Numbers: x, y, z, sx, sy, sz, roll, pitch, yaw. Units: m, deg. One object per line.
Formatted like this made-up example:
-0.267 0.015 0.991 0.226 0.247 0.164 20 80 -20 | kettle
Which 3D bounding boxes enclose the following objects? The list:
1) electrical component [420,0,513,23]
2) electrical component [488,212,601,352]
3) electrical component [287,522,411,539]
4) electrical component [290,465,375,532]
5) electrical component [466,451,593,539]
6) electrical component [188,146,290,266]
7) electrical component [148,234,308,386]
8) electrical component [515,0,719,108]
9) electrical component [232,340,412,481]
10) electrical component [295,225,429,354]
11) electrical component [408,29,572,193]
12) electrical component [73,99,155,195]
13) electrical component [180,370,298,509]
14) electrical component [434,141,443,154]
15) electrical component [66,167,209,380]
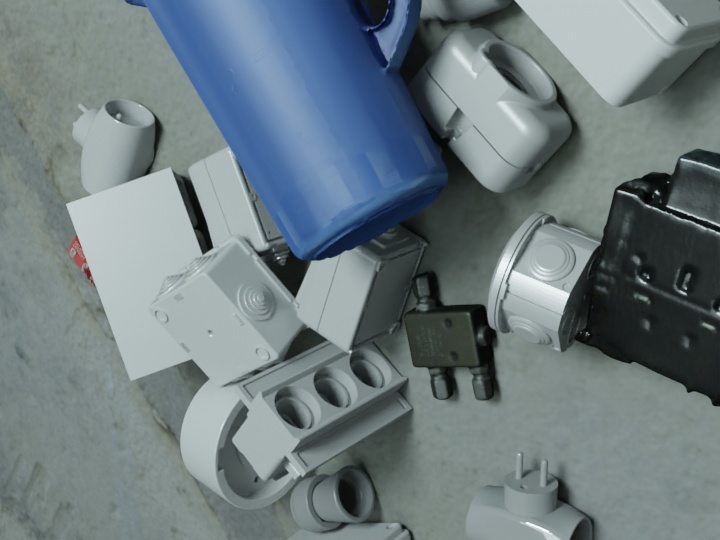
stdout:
0.062 -0.177 0.683 0.078 0.040 0.040 -12 96 40 | electrical component
0.117 0.008 0.671 0.051 0.080 0.080 24 117 25 | electrical component
-0.026 0.245 0.836 0.109 0.109 0.056 -12 99 40 | electrical component
-0.022 0.183 0.856 0.055 0.045 0.045 -25 88 40 | electrical component
0.117 0.164 0.742 0.077 0.043 0.079 12 110 35 | electrical component
-0.081 -0.046 0.821 0.061 0.062 0.096 -19 91 40 | electrical component
-0.099 0.033 0.802 0.099 0.048 0.100 50 136 -12 | electrical component
0.142 -0.155 0.603 0.113 0.078 0.057 52 131 14 | electrical component
-0.031 0.102 0.787 0.078 0.121 0.063 49 130 16 | electrical component
0.000 0.000 0.771 0.061 0.062 0.096 33 121 26 | electrical component
0.084 -0.104 0.679 0.095 0.054 0.059 51 128 14 | electrical component
-0.218 -0.112 0.918 0.079 0.044 0.077 40 124 22 | electrical component
-0.093 0.129 0.857 0.060 0.108 0.108 15 113 41 | electrical component
0.001 -0.075 0.756 0.083 0.047 0.075 41 125 21 | electrical component
-0.167 0.003 0.882 0.089 0.062 0.150 -20 91 -2 | electrical component
